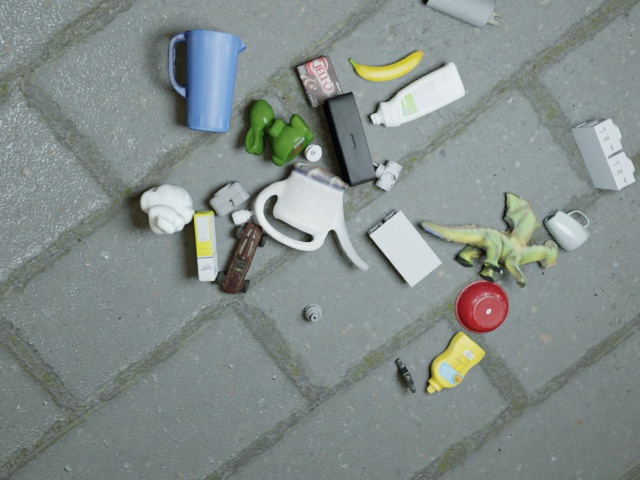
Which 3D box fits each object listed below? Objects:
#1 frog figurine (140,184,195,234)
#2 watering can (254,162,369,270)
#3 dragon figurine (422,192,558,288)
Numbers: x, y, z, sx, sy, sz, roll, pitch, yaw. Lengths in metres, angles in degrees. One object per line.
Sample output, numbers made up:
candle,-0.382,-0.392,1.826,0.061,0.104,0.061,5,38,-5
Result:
frog figurine,-0.389,-0.079,1.300,0.137,0.160,0.122,29,94,-8
watering can,0.004,-0.069,1.362,0.347,0.104,0.224,23,94,-6
dragon figurine,0.498,-0.021,1.433,0.408,0.121,0.245,35,76,-10
